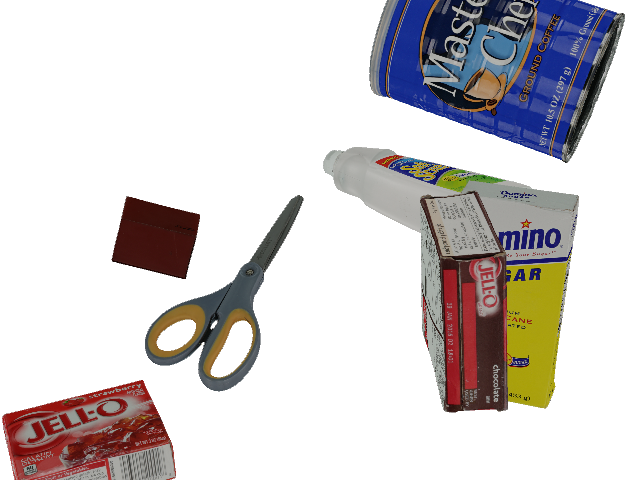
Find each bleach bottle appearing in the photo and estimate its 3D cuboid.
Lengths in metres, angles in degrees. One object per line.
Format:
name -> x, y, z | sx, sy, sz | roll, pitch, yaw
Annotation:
bleach bottle -> 0.094, -0.051, 1.108 | 0.102, 0.068, 0.251 | -18, 28, -41

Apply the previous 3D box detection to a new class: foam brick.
foam brick -> -0.165, -0.003, 1.069 | 0.078, 0.051, 0.053 | 15, 26, -9

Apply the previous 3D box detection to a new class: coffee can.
coffee can -> 0.117, -0.124, 0.713 | 0.140, 0.103, 0.102 | 22, 6, 15

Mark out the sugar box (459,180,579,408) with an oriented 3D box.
sugar box -> 0.154, 0.045, 0.878 | 0.093, 0.176, 0.048 | 9, 24, 17

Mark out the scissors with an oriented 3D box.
scissors -> -0.074, 0.033, 0.829 | 0.096, 0.016, 0.201 | 1, 45, 10

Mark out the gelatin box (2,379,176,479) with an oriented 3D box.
gelatin box -> -0.137, 0.120, 0.629 | 0.089, 0.030, 0.073 | -12, 26, -18

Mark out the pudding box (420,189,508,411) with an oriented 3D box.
pudding box -> 0.079, 0.031, 0.596 | 0.039, 0.090, 0.113 | -3, 20, -1
